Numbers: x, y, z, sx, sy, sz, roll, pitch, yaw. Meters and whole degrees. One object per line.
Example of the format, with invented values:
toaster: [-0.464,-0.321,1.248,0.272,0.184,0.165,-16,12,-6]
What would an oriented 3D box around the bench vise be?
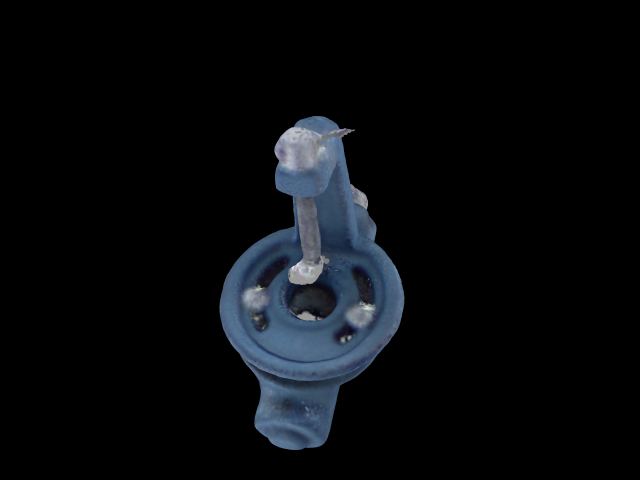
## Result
bench vise: [-0.008,0.002,0.399,0.121,0.220,0.207,-2,35,-3]
